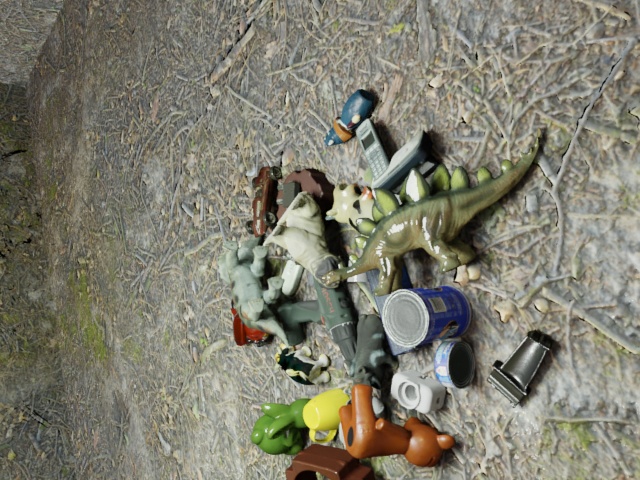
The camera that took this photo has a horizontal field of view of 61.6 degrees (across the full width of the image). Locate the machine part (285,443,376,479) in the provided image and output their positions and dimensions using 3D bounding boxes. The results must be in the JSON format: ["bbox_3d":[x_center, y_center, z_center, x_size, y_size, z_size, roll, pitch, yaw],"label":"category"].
[{"bbox_3d":[0.032,0.557,1.170,0.201,0.087,0.201,-7,101,41],"label":"machine part"}]

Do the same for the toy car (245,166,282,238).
[{"bbox_3d":[-0.150,-0.103,1.390,0.089,0.053,0.202,-19,54,40],"label":"toy car"}]

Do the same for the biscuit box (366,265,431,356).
[{"bbox_3d":[0.157,0.128,1.097,0.063,0.059,0.202,-33,67,43],"label":"biscuit box"}]

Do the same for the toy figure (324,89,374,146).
[{"bbox_3d":[0.063,-0.264,1.203,0.058,0.064,0.154,37,129,-2],"label":"toy figure"}]

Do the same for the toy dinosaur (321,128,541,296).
[{"bbox_3d":[0.199,-0.033,0.983,0.472,0.105,0.198,-26,85,19],"label":"toy dinosaur"}]

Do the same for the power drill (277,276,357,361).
[{"bbox_3d":[-0.006,0.192,1.252,0.207,0.086,0.232,-29,68,46],"label":"power drill"}]

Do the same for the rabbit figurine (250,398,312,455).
[{"bbox_3d":[-0.080,0.429,1.294,0.170,0.159,0.121,-40,51,21],"label":"rabbit figurine"}]

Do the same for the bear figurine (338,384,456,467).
[{"bbox_3d":[0.147,0.364,1.036,0.132,0.196,0.120,-98,20,-45],"label":"bear figurine"}]

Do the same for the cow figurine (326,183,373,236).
[{"bbox_3d":[0.094,-0.051,1.153,0.127,0.085,0.195,-53,55,24],"label":"cow figurine"}]

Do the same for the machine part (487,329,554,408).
[{"bbox_3d":[0.343,0.214,0.918,0.084,0.039,0.138,51,125,40],"label":"machine part"}]

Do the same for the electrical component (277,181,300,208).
[{"bbox_3d":[-0.069,-0.109,1.285,0.094,0.021,0.063,1,87,47],"label":"electrical component"}]

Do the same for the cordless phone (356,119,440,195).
[{"bbox_3d":[0.148,-0.194,1.097,0.146,0.088,0.184,-43,56,37],"label":"cordless phone"}]

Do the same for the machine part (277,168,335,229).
[{"bbox_3d":[-0.036,-0.086,1.305,0.179,0.056,0.179,-3,86,46],"label":"machine part"}]

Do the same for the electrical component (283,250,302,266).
[{"bbox_3d":[-0.035,0.032,1.277,0.045,0.102,0.078,-80,4,-56],"label":"electrical component"}]

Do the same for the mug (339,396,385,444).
[{"bbox_3d":[0.088,0.401,1.138,0.081,0.109,0.107,13,111,44],"label":"mug"}]

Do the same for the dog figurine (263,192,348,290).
[{"bbox_3d":[-0.004,-0.001,1.199,0.172,0.190,0.121,-58,7,-15],"label":"dog figurine"}]

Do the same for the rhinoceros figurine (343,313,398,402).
[{"bbox_3d":[0.104,0.249,1.115,0.073,0.112,0.190,5,86,44],"label":"rhinoceros figurine"}]

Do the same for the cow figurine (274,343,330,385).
[{"bbox_3d":[-0.062,0.299,1.297,0.168,0.098,0.068,13,105,45],"label":"cow figurine"}]

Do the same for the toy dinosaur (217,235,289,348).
[{"bbox_3d":[-0.166,0.135,1.329,0.192,0.131,0.405,102,154,-49],"label":"toy dinosaur"}]

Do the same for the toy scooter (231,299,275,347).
[{"bbox_3d":[-0.187,0.235,1.445,0.184,0.075,0.135,17,102,48],"label":"toy scooter"}]
